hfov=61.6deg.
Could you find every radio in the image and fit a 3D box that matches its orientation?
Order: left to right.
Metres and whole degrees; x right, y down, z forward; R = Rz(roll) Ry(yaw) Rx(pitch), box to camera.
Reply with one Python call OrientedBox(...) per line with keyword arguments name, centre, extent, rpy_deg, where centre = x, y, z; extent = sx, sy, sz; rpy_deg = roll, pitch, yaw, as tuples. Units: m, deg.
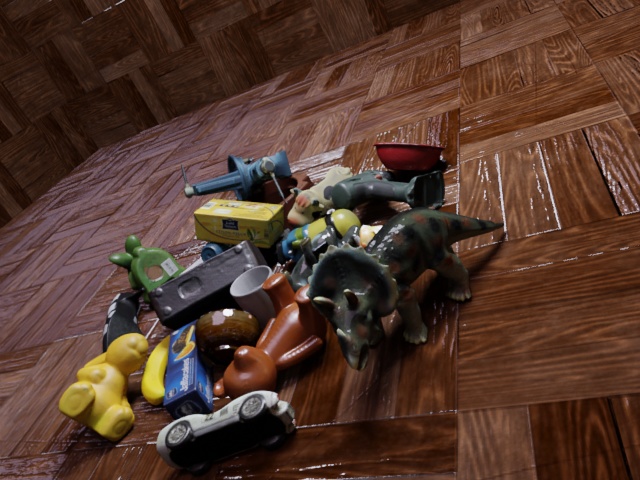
OrientedBox(name="radio", centre=(-0.214, 0.091, 1.059), extent=(0.230, 0.073, 0.131), rpy_deg=(-30, -14, -3))

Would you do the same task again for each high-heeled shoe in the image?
OrientedBox(name="high-heeled shoe", centre=(-0.437, 0.202, 1.148), extent=(0.145, 0.086, 0.249), rpy_deg=(-37, 29, 32))

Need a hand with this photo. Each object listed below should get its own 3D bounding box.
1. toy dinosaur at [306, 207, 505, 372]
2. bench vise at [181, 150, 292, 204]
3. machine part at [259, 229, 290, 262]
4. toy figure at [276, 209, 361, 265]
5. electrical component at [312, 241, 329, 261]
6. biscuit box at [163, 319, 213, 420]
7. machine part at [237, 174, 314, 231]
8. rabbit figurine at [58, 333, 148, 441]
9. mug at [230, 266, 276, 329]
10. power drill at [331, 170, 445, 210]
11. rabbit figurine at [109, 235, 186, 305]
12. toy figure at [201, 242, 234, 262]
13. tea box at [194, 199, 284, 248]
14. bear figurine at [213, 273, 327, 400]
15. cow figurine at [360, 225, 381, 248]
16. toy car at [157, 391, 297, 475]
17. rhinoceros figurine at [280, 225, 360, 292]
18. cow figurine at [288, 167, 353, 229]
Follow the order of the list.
OrientedBox(name="toy dinosaur", centre=(0.130, 0.028, 0.800), extent=(0.131, 0.192, 0.405), rpy_deg=(11, 47, 48))
OrientedBox(name="bench vise", centre=(-0.193, -0.139, 1.248), extent=(0.241, 0.128, 0.224), rpy_deg=(-17, 16, -19))
OrientedBox(name="machine part", centre=(-0.115, 0.029, 1.171), extent=(0.139, 0.039, 0.084), rpy_deg=(-30, 46, -5))
OrientedBox(name="toy figure", centre=(-0.003, -0.002, 1.080), extent=(0.180, 0.089, 0.082), rpy_deg=(-14, 35, 19))
OrientedBox(name="electrical component", centre=(0.034, 0.058, 0.912), extent=(0.075, 0.119, 0.048), rpy_deg=(-35, 27, -19))
OrientedBox(name="biscuit box", centre=(-0.222, 0.222, 0.919), extent=(0.063, 0.059, 0.203), rpy_deg=(-27, 27, 1))
OrientedBox(name="machine part", centre=(-0.114, -0.073, 1.309), extent=(0.201, 0.087, 0.201), rpy_deg=(7, 41, 47))
OrientedBox(name="rabbit figurine", centre=(-0.362, 0.245, 0.946), extent=(0.173, 0.122, 0.162), rpy_deg=(-62, 16, -19))
OrientedBox(name="mug", centre=(-0.104, 0.108, 0.960), extent=(0.081, 0.107, 0.110), rpy_deg=(-33, 24, -12))
OrientedBox(name="power drill", centre=(0.151, -0.111, 1.114), extent=(0.208, 0.085, 0.232), rpy_deg=(17, 25, 41))
OrientedBox(name="rabbit figurine", centre=(-0.427, 0.075, 1.289), extent=(0.121, 0.159, 0.170), rpy_deg=(-54, 21, -25))
OrientedBox(name="toy figure", centre=(-0.208, 0.022, 1.200), extent=(0.058, 0.064, 0.154), rpy_deg=(-36, -3, 20))
OrientedBox(name="tea box", centre=(-0.171, -0.037, 1.150), extent=(0.170, 0.068, 0.098), rpy_deg=(8, 25, 15))
OrientedBox(name="bear figurine", centre=(-0.083, 0.161, 0.830), extent=(0.196, 0.131, 0.120), rpy_deg=(-36, 33, -30))
OrientedBox(name="cow figurine", centre=(0.116, 0.008, 0.917), extent=(0.098, 0.068, 0.167), rpy_deg=(0, 0, 12))
OrientedBox(name="toy car", centre=(-0.130, 0.265, 0.745), extent=(0.202, 0.073, 0.056), rpy_deg=(-23, 28, 9))
OrientedBox(name="rhinoceros figurine", centre=(0.005, 0.043, 0.981), extent=(0.190, 0.112, 0.073), rpy_deg=(-49, 3, -13))
OrientedBox(name="cow figurine", centre=(0.005, -0.089, 1.168), extent=(0.086, 0.127, 0.195), rpy_deg=(32, 59, 24))
